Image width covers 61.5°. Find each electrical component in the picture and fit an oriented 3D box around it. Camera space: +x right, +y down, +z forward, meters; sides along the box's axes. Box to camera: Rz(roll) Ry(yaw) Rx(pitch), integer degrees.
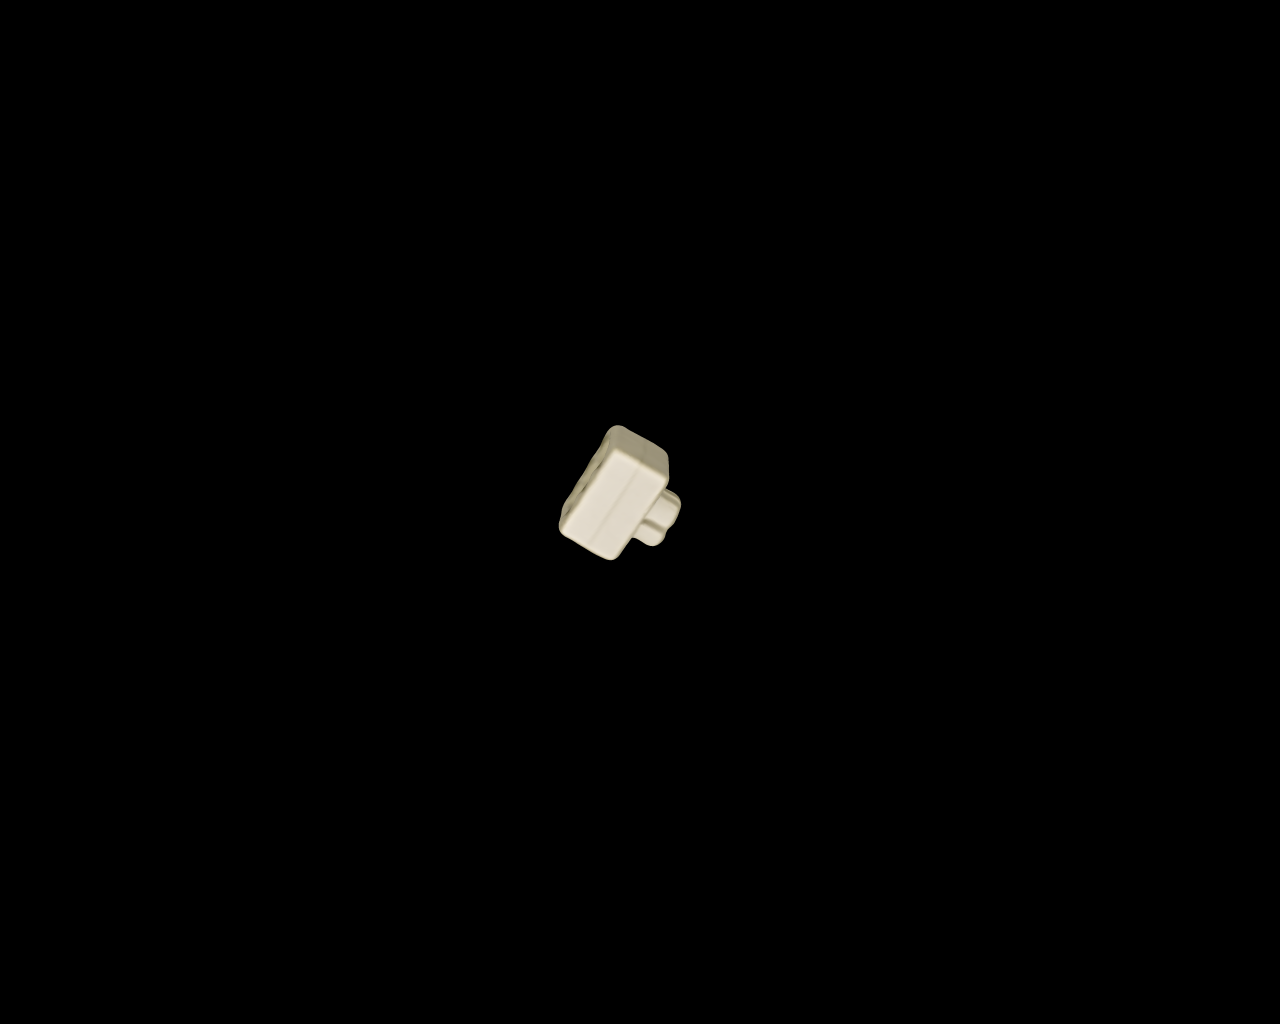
[{"bbox_3d":[0.001,-0.003,0.650,0.077,0.065,0.047,30,20,-12],"label":"electrical component"}]
